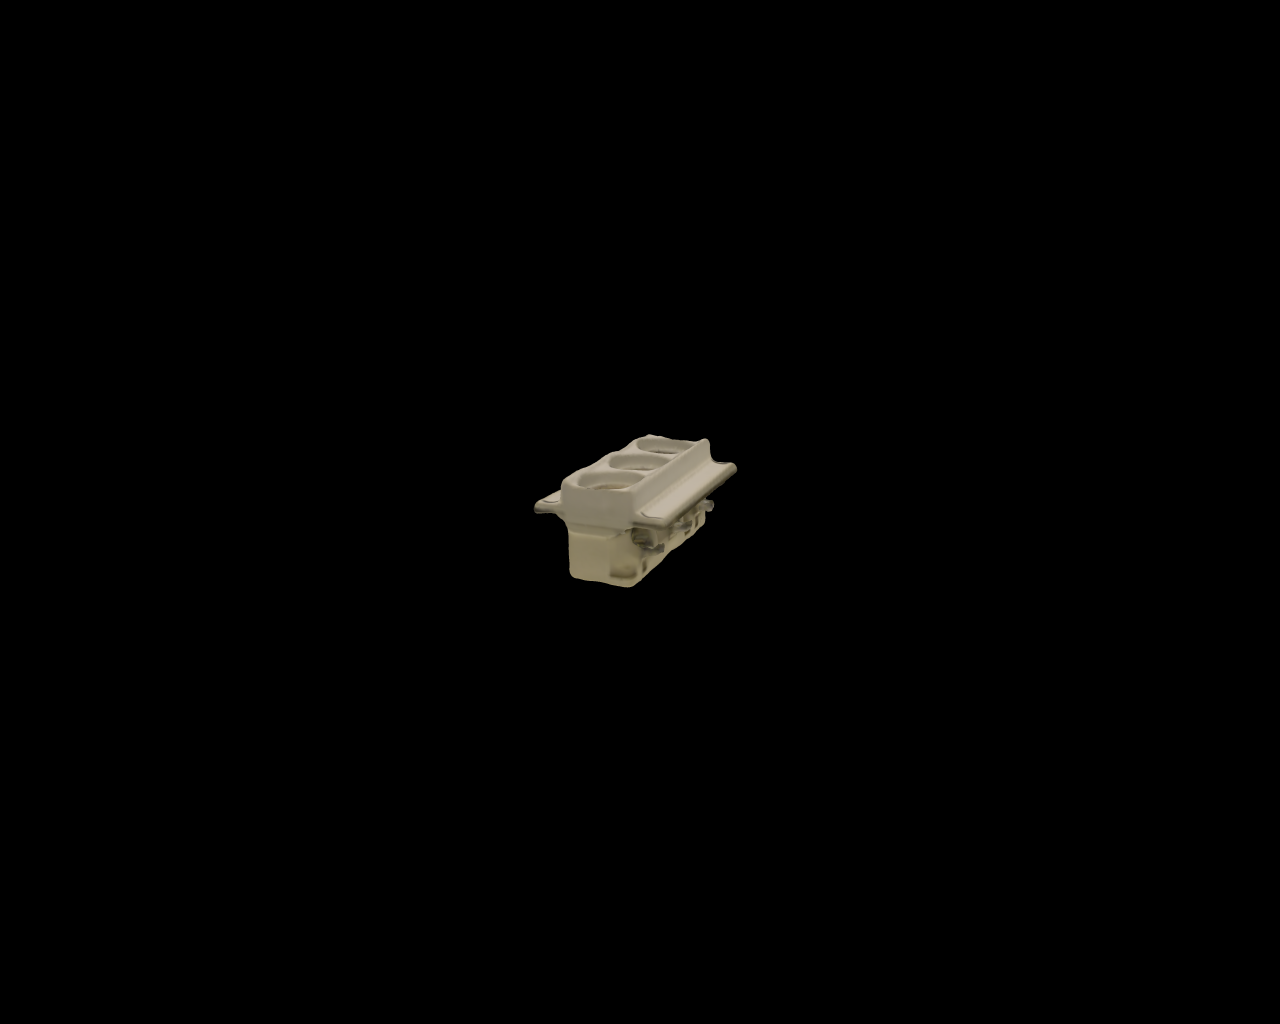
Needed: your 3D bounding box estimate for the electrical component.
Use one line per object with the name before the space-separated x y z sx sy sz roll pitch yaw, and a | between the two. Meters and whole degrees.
electrical component | 0.001 -0.003 0.650 0.079 0.063 0.121 8 20 22
